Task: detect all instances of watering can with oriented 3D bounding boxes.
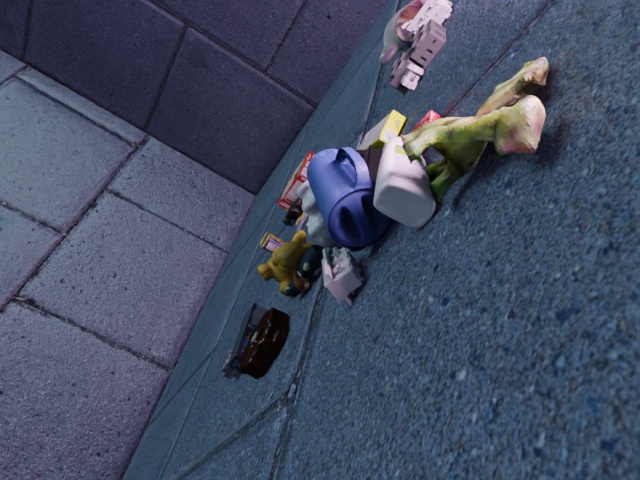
[{"bbox_3d":[0.303,-0.745,1.725,0.348,0.103,0.225,-60,13,-2],"label":"watering can"}]

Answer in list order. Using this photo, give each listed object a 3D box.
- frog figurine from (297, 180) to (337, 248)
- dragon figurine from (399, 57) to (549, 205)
[{"bbox_3d":[0.004,-0.062,1.226,0.120,0.159,0.140,-45,19,53],"label":"frog figurine"},{"bbox_3d":[0.246,-0.185,0.792,0.240,0.121,0.418,-35,15,20],"label":"dragon figurine"}]
